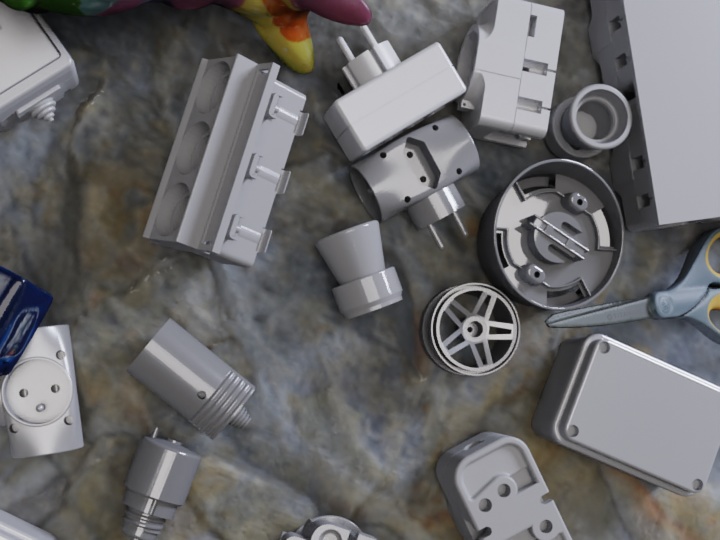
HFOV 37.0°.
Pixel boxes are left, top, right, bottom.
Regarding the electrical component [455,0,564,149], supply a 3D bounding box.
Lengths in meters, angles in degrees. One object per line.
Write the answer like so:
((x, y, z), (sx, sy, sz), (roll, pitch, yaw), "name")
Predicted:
((0.099, -0.135, 0.736), (0.056, 0.050, 0.089), (10, 84, -10), "electrical component")

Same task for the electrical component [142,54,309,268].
((-0.083, -0.067, 0.686), (0.063, 0.079, 0.121), (23, 81, -38), "electrical component")

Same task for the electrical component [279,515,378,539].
((-0.018, 0.188, 0.685), (0.078, 0.057, 0.058), (21, 82, -9), "electrical component")

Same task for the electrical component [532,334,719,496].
((0.185, 0.098, 0.731), (0.113, 0.057, 0.078), (24, 82, -8), "electrical component")

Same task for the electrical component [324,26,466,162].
((0.013, -0.128, 0.720), (0.083, 0.047, 0.075), (-32, 93, -12), "electrical component")

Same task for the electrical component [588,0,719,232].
((0.230, -0.126, 0.755), (0.105, 0.060, 0.186), (-8, 87, -11), "electrical component")

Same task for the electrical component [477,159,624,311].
((0.129, -0.021, 0.726), (0.099, 0.064, 0.099), (1, 85, -11), "electrical component")

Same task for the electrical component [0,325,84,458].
((-0.215, 0.077, 0.662), (0.079, 0.044, 0.077), (-7, 87, -11), "electrical component")

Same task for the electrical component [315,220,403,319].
((0.000, 0.000, 0.709), (0.045, 0.045, 0.055), (-20, 90, -12), "electrical component")

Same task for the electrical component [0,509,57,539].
((-0.246, 0.176, 0.642), (0.113, 0.057, 0.078), (28, 81, -8), "electrical component")

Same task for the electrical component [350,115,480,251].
((0.045, -0.052, 0.723), (0.077, 0.043, 0.079), (-29, 91, -12), "electrical component")

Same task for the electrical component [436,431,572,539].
((0.093, 0.157, 0.708), (0.054, 0.059, 0.095), (-26, 91, -12), "electrical component")

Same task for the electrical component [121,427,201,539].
((-0.130, 0.140, 0.676), (0.040, 0.040, 0.078), (22, 82, -9), "electrical component")

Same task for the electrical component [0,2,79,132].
((-0.221, -0.134, 0.669), (0.062, 0.061, 0.096), (-35, 93, -11), "electrical component")

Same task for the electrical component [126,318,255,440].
((-0.103, 0.073, 0.685), (0.081, 0.043, 0.043), (40, 80, -6), "electrical component")

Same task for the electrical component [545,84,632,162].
((0.156, -0.100, 0.742), (0.045, 0.055, 0.045), (1, 85, -11), "electrical component")
